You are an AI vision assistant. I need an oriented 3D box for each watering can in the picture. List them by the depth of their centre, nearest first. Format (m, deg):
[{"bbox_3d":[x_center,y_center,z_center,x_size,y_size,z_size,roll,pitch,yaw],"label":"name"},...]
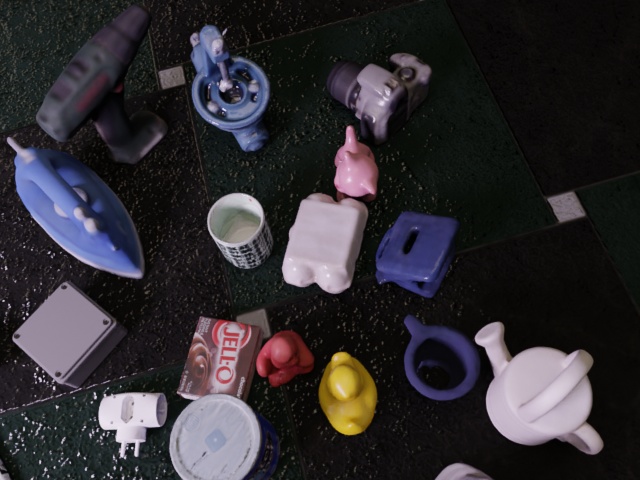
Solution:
[{"bbox_3d":[0.252,0.172,0.664,0.172,0.194,0.101,24,70,16],"label":"watering can"}]

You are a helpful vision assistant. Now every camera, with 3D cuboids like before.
[{"bbox_3d":[0.089,-0.252,0.927,0.136,0.101,0.143,37,74,20],"label":"camera"}]

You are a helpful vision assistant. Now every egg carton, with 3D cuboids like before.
[{"bbox_3d":[0.008,0.003,0.834,0.107,0.069,0.150,10,67,10],"label":"egg carton"}]

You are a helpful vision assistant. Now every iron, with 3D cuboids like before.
[{"bbox_3d":[-0.365,-0.051,0.854,0.257,0.141,0.119,40,75,20],"label":"iron"}]

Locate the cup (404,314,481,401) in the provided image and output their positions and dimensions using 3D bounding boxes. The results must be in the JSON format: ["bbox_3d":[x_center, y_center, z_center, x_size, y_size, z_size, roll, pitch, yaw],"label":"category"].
[{"bbox_3d":[0.144,0.155,0.737,0.092,0.095,0.117,-32,66,-9],"label":"cup"}]

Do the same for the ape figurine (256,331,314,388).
[{"bbox_3d":[-0.046,0.152,0.758,0.077,0.092,0.076,10,67,10],"label":"ape figurine"}]

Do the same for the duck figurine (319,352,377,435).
[{"bbox_3d":[0.034,0.193,0.735,0.077,0.086,0.104,-9,65,1],"label":"duck figurine"}]

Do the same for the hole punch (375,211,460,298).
[{"bbox_3d":[0.134,0.015,0.805,0.101,0.091,0.109,22,69,15],"label":"hole punch"}]

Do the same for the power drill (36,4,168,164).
[{"bbox_3d":[-0.318,-0.222,0.892,0.075,0.208,0.230,33,72,19],"label":"power drill"}]

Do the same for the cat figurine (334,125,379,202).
[{"bbox_3d":[0.053,-0.110,0.855,0.067,0.118,0.128,-6,65,3],"label":"cat figurine"}]

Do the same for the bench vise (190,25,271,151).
[{"bbox_3d":[-0.166,-0.260,0.889,0.207,0.220,0.121,39,74,20],"label":"bench vise"}]

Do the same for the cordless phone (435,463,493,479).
[{"bbox_3d":[0.147,0.313,0.614,0.094,0.185,0.148,34,73,19],"label":"cordless phone"}]
